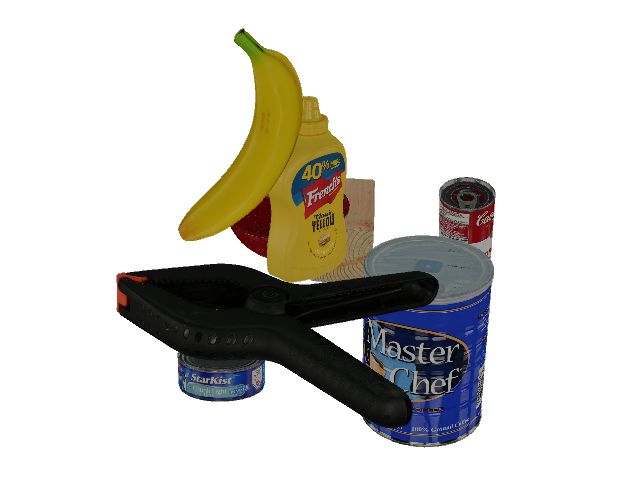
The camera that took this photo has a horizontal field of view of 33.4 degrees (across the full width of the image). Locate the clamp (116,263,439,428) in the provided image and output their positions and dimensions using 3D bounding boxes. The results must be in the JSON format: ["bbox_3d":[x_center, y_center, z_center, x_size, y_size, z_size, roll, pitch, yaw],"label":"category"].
[{"bbox_3d":[-0.026,0.046,0.683,0.210,0.036,0.164,12,26,15],"label":"clamp"}]

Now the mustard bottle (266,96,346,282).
[{"bbox_3d":[-0.013,-0.057,1.123,0.096,0.192,0.058,-21,31,-39],"label":"mustard bottle"}]

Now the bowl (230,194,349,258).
[{"bbox_3d":[-0.044,-0.021,1.337,0.162,0.055,0.162,-1,31,0],"label":"bowl"}]

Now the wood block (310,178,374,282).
[{"bbox_3d":[0.037,-0.019,1.648,0.091,0.090,0.206,4,25,1],"label":"wood block"}]

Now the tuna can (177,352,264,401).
[{"bbox_3d":[-0.096,0.126,1.038,0.086,0.034,0.086,1,15,0],"label":"tuna can"}]

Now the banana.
[{"bbox_3d":[-0.057,-0.073,0.839,0.069,0.198,0.037,18,33,-4],"label":"banana"}]

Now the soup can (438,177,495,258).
[{"bbox_3d":[0.178,-0.017,1.310,0.068,0.102,0.068,-2,37,1],"label":"soup can"}]

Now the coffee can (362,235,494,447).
[{"bbox_3d":[0.085,0.081,0.868,0.103,0.140,0.103,0,27,0],"label":"coffee can"}]
